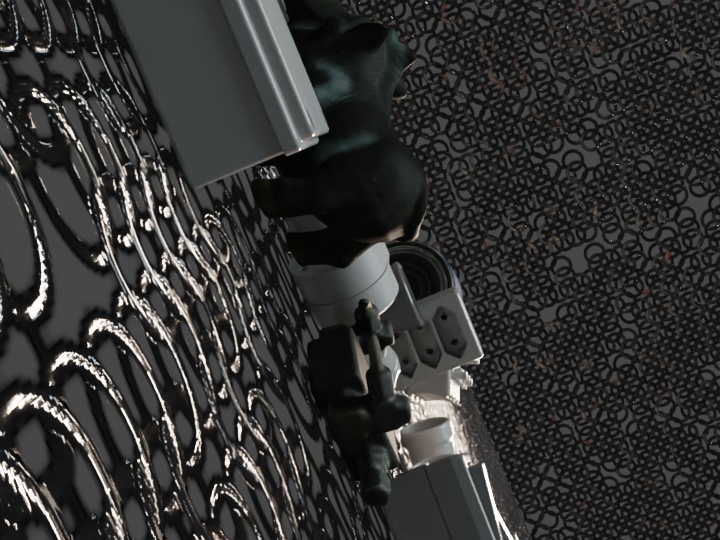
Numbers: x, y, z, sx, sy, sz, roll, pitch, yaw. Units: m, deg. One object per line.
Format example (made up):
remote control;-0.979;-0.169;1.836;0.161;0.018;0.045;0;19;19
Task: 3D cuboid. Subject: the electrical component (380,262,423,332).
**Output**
electrical component;0.007;0.025;0.684;0.045;0.055;0.045;-22;90;-85

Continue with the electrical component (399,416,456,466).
electrical component;0.055;0.138;0.810;0.040;0.040;0.046;-59;133;-84

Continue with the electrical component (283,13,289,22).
electrical component;-0.058;-0.164;0.821;0.061;0.061;0.096;65;-2;-36

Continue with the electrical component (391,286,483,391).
electrical component;0.037;0.047;0.743;0.075;0.083;0.047;-57;125;-84

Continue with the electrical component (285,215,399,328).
electrical component;-0.020;-0.029;0.634;0.138;0.052;0.073;-105;171;-64

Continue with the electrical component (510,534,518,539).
electrical component;0.095;0.220;0.780;0.045;0.055;0.045;-22;90;-85

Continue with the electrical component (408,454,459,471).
electrical component;0.058;0.158;0.725;0.066;0.048;0.055;-85;160;-79

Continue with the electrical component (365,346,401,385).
electrical component;0.000;0.048;0.630;0.061;0.035;0.035;58;11;-49

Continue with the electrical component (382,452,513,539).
electrical component;0.055;0.154;0.603;0.062;0.061;0.096;45;23;-78

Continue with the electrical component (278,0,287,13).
electrical component;-0.075;-0.152;0.570;0.048;0.055;0.066;63;7;-46

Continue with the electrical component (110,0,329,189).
electrical component;-0.061;-0.096;0.467;0.108;0.056;0.108;-78;146;-82

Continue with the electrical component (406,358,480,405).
electrical component;0.070;0.093;1.010;0.121;0.079;0.063;48;43;-77
